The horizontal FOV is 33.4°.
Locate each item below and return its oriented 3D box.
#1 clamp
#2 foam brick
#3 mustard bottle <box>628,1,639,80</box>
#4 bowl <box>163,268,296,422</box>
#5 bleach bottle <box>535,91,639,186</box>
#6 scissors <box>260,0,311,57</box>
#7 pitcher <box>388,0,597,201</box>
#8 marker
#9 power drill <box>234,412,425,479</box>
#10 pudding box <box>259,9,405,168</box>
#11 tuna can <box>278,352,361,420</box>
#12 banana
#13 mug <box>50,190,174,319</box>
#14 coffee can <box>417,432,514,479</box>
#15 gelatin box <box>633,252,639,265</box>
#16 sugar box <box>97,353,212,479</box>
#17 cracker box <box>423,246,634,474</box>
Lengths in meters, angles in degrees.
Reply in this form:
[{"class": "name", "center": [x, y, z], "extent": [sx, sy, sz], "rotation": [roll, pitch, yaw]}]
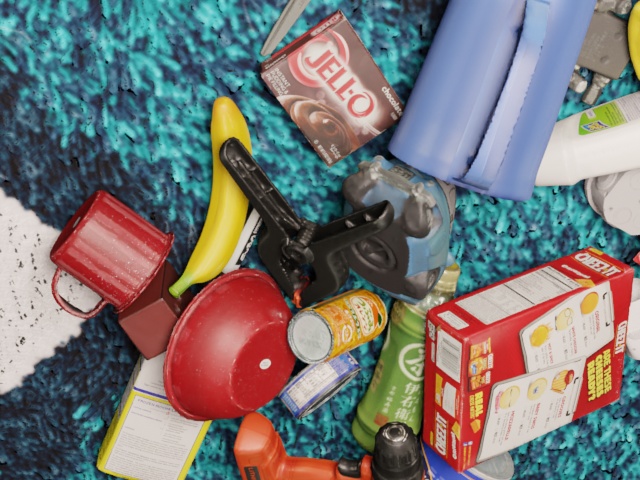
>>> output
[{"class": "clamp", "center": [-0.006, 0.001, 0.981], "extent": [0.165, 0.036, 0.210], "rotation": [21, 148, 20]}, {"class": "foam brick", "center": [-0.157, 0.066, 1.031], "extent": [0.051, 0.078, 0.053], "rotation": [-27, 118, 10]}, {"class": "mustard bottle", "center": [0.365, -0.209, 0.938], "extent": [0.191, 0.058, 0.096], "rotation": [-30, 135, -6]}, {"class": "bowl", "center": [-0.072, 0.111, 1.028], "extent": [0.161, 0.055, 0.162], "rotation": [-27, 128, -40]}, {"class": "bleach bottle", "center": [0.288, -0.102, 0.990], "extent": [0.251, 0.102, 0.068], "rotation": [-15, 112, 10]}, {"class": "scissors", "center": [0.025, -0.238, 0.921], "extent": [0.096, 0.016, 0.202], "rotation": [15, 116, -14]}, {"class": "pitcher", "center": [0.158, -0.160, 0.896], "extent": [0.144, 0.149, 0.243], "rotation": [1, 114, -45]}, {"class": "marker", "center": [-0.077, 0.005, 1.040], "extent": [0.020, 0.020, 0.121], "rotation": [21, 114, -17]}, {"class": "power drill", "center": [0.012, 0.223, 1.060], "extent": [0.188, 0.057, 0.184], "rotation": [11, 141, 15]}, {"class": "pudding box", "center": [0.013, -0.136, 0.961], "extent": [0.090, 0.039, 0.113], "rotation": [-33, 118, 10]}, {"class": "tuna can", "center": [0.000, 0.145, 1.085], "extent": [0.086, 0.086, 0.034], "rotation": [-43, 79, 16]}, {"class": "banana", "center": [-0.091, -0.039, 0.991], "extent": [0.037, 0.069, 0.198], "rotation": [21, 110, 19]}, {"class": "mug", "center": [-0.202, 0.017, 0.988], "extent": [0.081, 0.093, 0.117], "rotation": [37, 85, -18]}, {"class": "coffee can", "center": [0.128, 0.269, 1.160], "extent": [0.102, 0.103, 0.140], "rotation": [27, 112, -20]}, {"class": "gelatin box", "center": [0.360, 0.003, 1.061], "extent": [0.089, 0.030, 0.073], "rotation": [7, 123, -49]}, {"class": "sugar box", "center": [-0.159, 0.174, 1.109], "extent": [0.093, 0.048, 0.176], "rotation": [20, 111, -17]}, {"class": "cracker box", "center": [0.205, 0.116, 1.062], "extent": [0.213, 0.072, 0.164], "rotation": [-19, 124, -26]}]
